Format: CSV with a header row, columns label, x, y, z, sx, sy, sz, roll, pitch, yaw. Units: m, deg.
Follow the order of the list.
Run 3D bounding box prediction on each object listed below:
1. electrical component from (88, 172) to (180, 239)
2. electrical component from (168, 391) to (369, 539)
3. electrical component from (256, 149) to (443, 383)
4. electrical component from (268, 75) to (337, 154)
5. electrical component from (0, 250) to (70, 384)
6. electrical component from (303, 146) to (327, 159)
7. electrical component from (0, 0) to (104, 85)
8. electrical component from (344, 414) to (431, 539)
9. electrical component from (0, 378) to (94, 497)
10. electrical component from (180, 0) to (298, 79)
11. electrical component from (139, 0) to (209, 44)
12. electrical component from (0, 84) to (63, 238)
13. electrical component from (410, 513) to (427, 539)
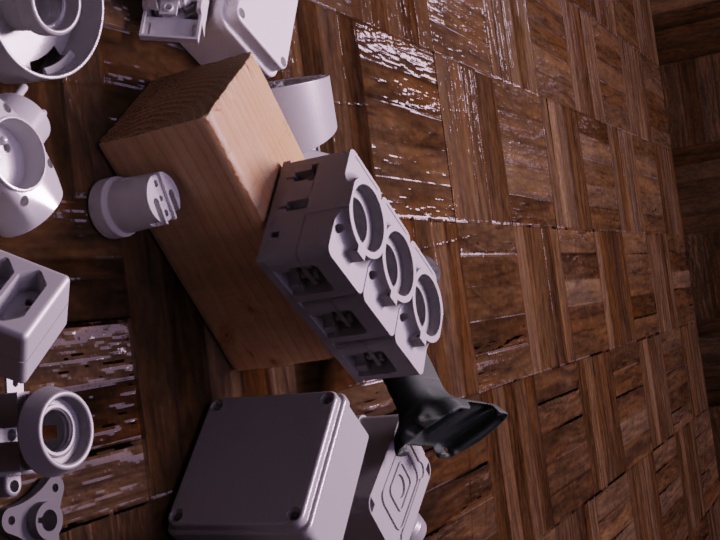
label,x,y,z,sx,sy,sz,roll,pitch,yaw
electrical component,-0.145,-0.043,0.695,0.040,0.046,0.040,28,58,-58
electrical component,-0.061,0.143,0.736,0.056,0.109,0.108,60,34,-40
electrical component,0.000,0.000,0.748,0.150,0.062,0.089,54,37,-43
electrical component,-0.067,-0.121,0.817,0.099,0.099,0.064,-56,137,-53
electrical component,-0.199,0.028,0.551,0.047,0.083,0.075,-67,177,-46
electrical component,-0.051,-0.094,0.893,0.083,0.047,0.075,4,78,-62
electrical component,-0.201,-0.159,0.631,0.099,0.064,0.099,-19,112,-58
electrical component,0.010,0.185,0.915,0.078,0.057,0.113,65,31,-29
electrical component,-0.179,0.088,0.581,0.048,0.055,0.066,10,73,-62
electrical component,-0.092,-0.210,0.836,0.078,0.057,0.113,45,44,-49
electrical component,-0.130,-0.201,0.751,0.063,0.042,0.081,90,4,-66
electrical component,-0.199,-0.072,0.602,0.077,0.044,0.079,59,35,-36
electrical component,0.032,0.225,0.968,0.046,0.040,0.040,57,35,-28
